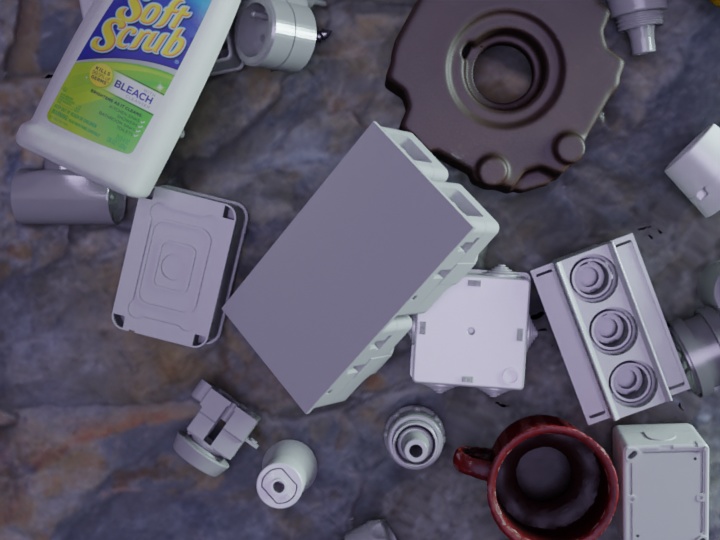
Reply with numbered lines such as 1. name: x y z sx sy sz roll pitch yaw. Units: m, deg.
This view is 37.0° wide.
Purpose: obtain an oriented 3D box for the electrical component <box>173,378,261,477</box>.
1. electrical component: -0.112 0.126 0.834 0.066 0.048 0.055 36 87 2

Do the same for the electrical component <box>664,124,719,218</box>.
1. electrical component: 0.260 -0.074 0.796 0.047 0.055 0.055 45 95 4

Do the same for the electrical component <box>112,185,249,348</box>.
1. electrical component: -0.136 -0.004 0.822 0.078 0.057 0.113 14 94 3

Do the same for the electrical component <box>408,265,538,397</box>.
1. electrical component: 0.084 0.044 0.815 0.100 0.048 0.099 4 93 4

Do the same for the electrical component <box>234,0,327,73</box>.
1. electrical component: -0.055 -0.214 0.807 0.052 0.074 0.138 -19 75 47

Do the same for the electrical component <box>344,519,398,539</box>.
1. electrical component: -0.001 0.223 0.832 0.062 0.043 0.043 -29 91 6

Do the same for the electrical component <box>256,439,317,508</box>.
1. electrical component: -0.058 0.158 0.821 0.044 0.065 0.044 0 93 4

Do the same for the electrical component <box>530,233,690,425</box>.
1. electrical component: 0.184 0.043 0.801 0.079 0.063 0.121 -21 91 4

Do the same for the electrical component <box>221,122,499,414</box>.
1. electrical component: 0.000 0.000 0.781 0.105 0.060 0.186 49 113 20

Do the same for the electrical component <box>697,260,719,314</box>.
1. electrical component: 0.278 0.015 0.785 0.043 0.081 0.043 0 93 4

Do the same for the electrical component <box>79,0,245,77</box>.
1. electrical component: -0.152 -0.198 0.814 0.109 0.056 0.108 -10 92 4

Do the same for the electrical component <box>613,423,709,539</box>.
1. electrical component: 0.224 0.167 0.810 0.062 0.061 0.096 -2 100 4

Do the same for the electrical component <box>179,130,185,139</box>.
1. electrical component: -0.170 -0.109 0.826 0.055 0.045 0.045 -27 91 5

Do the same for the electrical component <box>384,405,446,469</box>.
1. electrical component: 0.042 0.130 0.815 0.048 0.062 0.048 0 93 2

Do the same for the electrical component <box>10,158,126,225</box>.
1. electrical component: -0.224 -0.074 0.829 0.077 0.044 0.079 1 96 6

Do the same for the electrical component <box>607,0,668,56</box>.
1. electrical component: 0.207 -0.191 0.798 0.043 0.043 0.062 -9 94 4
